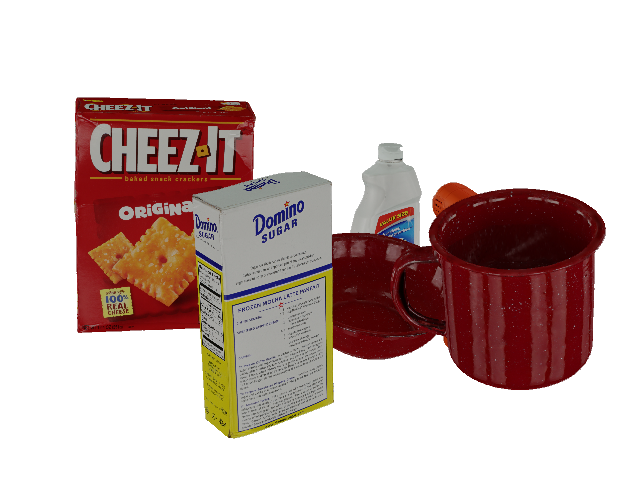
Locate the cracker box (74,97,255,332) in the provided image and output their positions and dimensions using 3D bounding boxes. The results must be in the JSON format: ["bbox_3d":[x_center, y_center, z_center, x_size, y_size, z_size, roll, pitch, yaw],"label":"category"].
[{"bbox_3d":[-0.148,-0.022,1.007,0.164,0.214,0.072,0,20,-13],"label":"cracker box"}]

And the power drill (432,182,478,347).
[{"bbox_3d":[0.176,0.047,1.116,0.057,0.188,0.185,-10,24,-15],"label":"power drill"}]

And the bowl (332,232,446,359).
[{"bbox_3d":[0.045,0.057,0.952,0.162,0.055,0.162,5,31,-3],"label":"bowl"}]

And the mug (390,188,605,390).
[{"bbox_3d":[0.097,0.029,0.592,0.117,0.081,0.093,-2,30,10],"label":"mug"}]

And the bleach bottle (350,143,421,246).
[{"bbox_3d":[0.074,0.004,1.339,0.102,0.251,0.068,-3,16,-19],"label":"bleach bottle"}]

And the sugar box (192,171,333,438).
[{"bbox_3d":[-0.038,0.045,0.754,0.093,0.176,0.048,-15,24,-33],"label":"sugar box"}]
